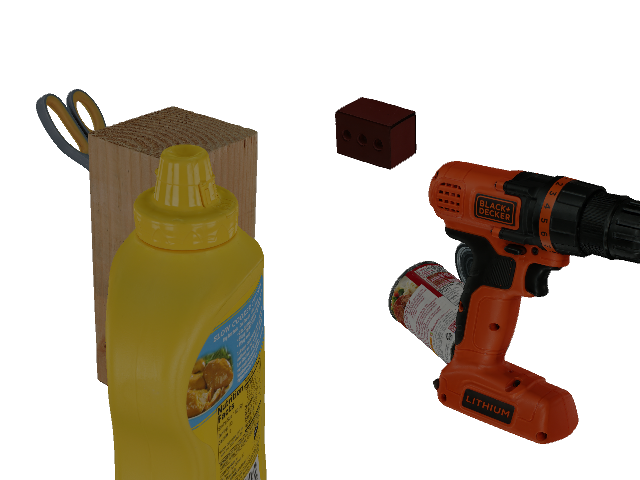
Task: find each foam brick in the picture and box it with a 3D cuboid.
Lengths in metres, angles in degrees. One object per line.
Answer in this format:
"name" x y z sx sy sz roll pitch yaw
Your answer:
"foam brick" 0.061 -0.120 1.184 0.078 0.053 0.051 20 38 35

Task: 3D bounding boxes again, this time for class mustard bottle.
"mustard bottle" -0.055 0.052 0.450 0.058 0.192 0.096 11 28 17

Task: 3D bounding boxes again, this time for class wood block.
"wood block" -0.110 0.016 0.805 0.090 0.206 0.090 20 29 31

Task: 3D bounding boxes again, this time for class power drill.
"power drill" 0.154 0.044 0.760 0.185 0.188 0.057 17 20 41

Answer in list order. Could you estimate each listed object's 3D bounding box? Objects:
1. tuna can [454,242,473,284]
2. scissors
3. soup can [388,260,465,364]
"tuna can" 0.188 0.034 1.199 0.033 0.086 0.086 -24 9 -20
"scissors" -0.209 -0.070 1.064 0.016 0.201 0.096 -24 27 24
"soup can" 0.118 0.071 0.979 0.068 0.068 0.102 0 26 -34
